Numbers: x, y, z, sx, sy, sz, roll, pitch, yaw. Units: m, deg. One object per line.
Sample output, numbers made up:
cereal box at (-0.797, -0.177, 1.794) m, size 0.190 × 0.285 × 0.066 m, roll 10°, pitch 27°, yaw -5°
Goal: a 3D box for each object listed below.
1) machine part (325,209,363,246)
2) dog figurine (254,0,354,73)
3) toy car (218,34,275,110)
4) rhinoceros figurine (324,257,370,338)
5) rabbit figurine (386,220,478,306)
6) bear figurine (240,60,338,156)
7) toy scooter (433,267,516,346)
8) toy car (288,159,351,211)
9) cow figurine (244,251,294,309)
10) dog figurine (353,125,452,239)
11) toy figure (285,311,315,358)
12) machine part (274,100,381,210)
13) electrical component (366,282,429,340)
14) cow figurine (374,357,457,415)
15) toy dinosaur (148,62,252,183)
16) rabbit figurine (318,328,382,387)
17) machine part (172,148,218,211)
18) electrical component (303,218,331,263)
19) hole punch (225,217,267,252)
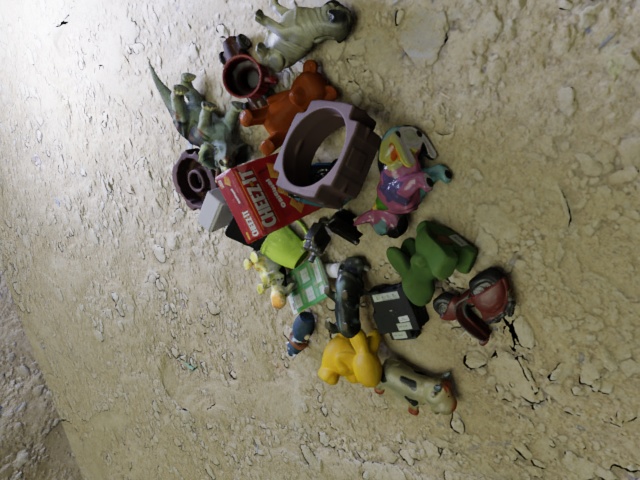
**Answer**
machine part at (0.054, -0.032, 1.188) m, size 0.084 × 0.139 × 0.039 m, roll 26°, pitch 108°, yaw -7°
dog figurine at (-0.027, -0.417, 1.129) m, size 0.191 × 0.121 × 0.172 m, roll 17°, pitch 153°, yaw 12°
toy car at (-0.176, -0.386, 1.276) m, size 0.089 × 0.053 × 0.202 m, roll -22°, pitch 93°, yaw 38°
rhinoceros figurine at (0.071, 0.132, 1.247) m, size 0.073 × 0.112 × 0.190 m, roll -3°, pitch 80°, yaw 45°
rabbit figurine at (0.213, 0.057, 1.117) m, size 0.159 × 0.121 × 0.170 m, roll 40°, pitch 125°, yaw 26°
bear figurine at (-0.064, -0.292, 1.182) m, size 0.196 × 0.132 × 0.120 m, roll -33°, pitch 91°, yaw 47°
toy scooter at (0.329, 0.144, 1.097) m, size 0.135 × 0.075 × 0.184 m, roll 55°, pitch 134°, yaw 6°
toy car at (0.014, -0.112, 1.205) m, size 0.162 × 0.102 × 0.109 m, roll 0°, pitch 64°, yaw 25°
cow figurine at (-0.118, 0.100, 1.391) m, size 0.167 × 0.098 × 0.068 m, roll 58°, pitch 133°, yaw 20°
dog figurine at (0.145, -0.108, 1.112) m, size 0.219 × 0.108 × 0.191 m, roll -37°, pitch 85°, yaw 43°
toy figure at (-0.053, 0.258, 1.446) m, size 0.058 × 0.064 × 0.154 m, roll 11°, pitch 129°, yaw -10°
machine part at (0.013, -0.173, 1.088) m, size 0.202 × 0.087 × 0.201 m, roll 22°, pitch 89°, yaw 46°
electrical component at (0.180, 0.164, 1.229) m, size 0.115 × 0.058 × 0.134 m, roll -13°, pitch 100°, yaw 42°
cow figurine at (0.228, 0.339, 1.252) m, size 0.195 × 0.085 × 0.127 m, roll 26°, pitch 128°, yaw 28°
toy dinosaur at (-0.310, -0.297, 1.378) m, size 0.405 × 0.131 × 0.192 m, roll 39°, pitch 131°, yaw 28°
rabbit figurine at (0.096, 0.290, 1.299) m, size 0.173 × 0.122 × 0.162 m, roll 18°, pitch 89°, yaw 62°
machine part at (-0.328, -0.164, 1.475) m, size 0.180 × 0.056 × 0.179 m, roll 17°, pitch 119°, yaw 33°
electrical component at (-0.002, -0.004, 1.277) m, size 0.045 × 0.102 × 0.078 m, roll 7°, pitch 138°, yaw 38°
hole punch at (-0.172, -0.047, 1.403) m, size 0.116 × 0.092 × 0.142 m, roll 28°, pitch 126°, yaw -11°
